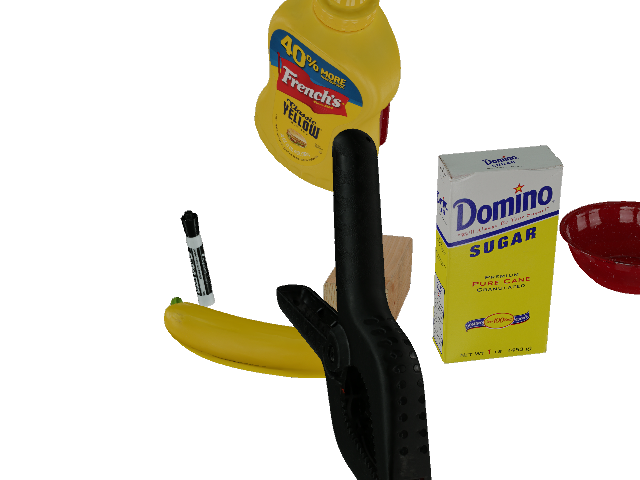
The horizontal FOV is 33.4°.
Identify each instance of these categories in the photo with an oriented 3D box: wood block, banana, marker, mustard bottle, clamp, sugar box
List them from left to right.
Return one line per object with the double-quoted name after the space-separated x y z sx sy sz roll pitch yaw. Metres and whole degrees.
-0.139 0.020 1.208 0.020 0.121 0.020 -6 31 3 "marker"
-0.044 0.073 0.805 0.198 0.037 0.069 12 30 21 "banana"
0.007 -0.115 0.723 0.058 0.096 0.192 -43 -16 -27 "mustard bottle"
0.023 0.053 0.601 0.036 0.210 0.165 -3 -44 -19 "clamp"
0.071 0.067 1.541 0.091 0.090 0.206 6 21 12 "wood block"
0.142 0.014 0.872 0.093 0.176 0.048 -6 31 -7 "sugar box"

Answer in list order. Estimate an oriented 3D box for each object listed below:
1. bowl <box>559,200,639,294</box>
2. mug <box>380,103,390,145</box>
0.339 0.013 1.157 0.162 0.055 0.162 -2 26 1 "bowl"
0.050 -0.165 1.311 0.093 0.081 0.117 16 26 28 "mug"
